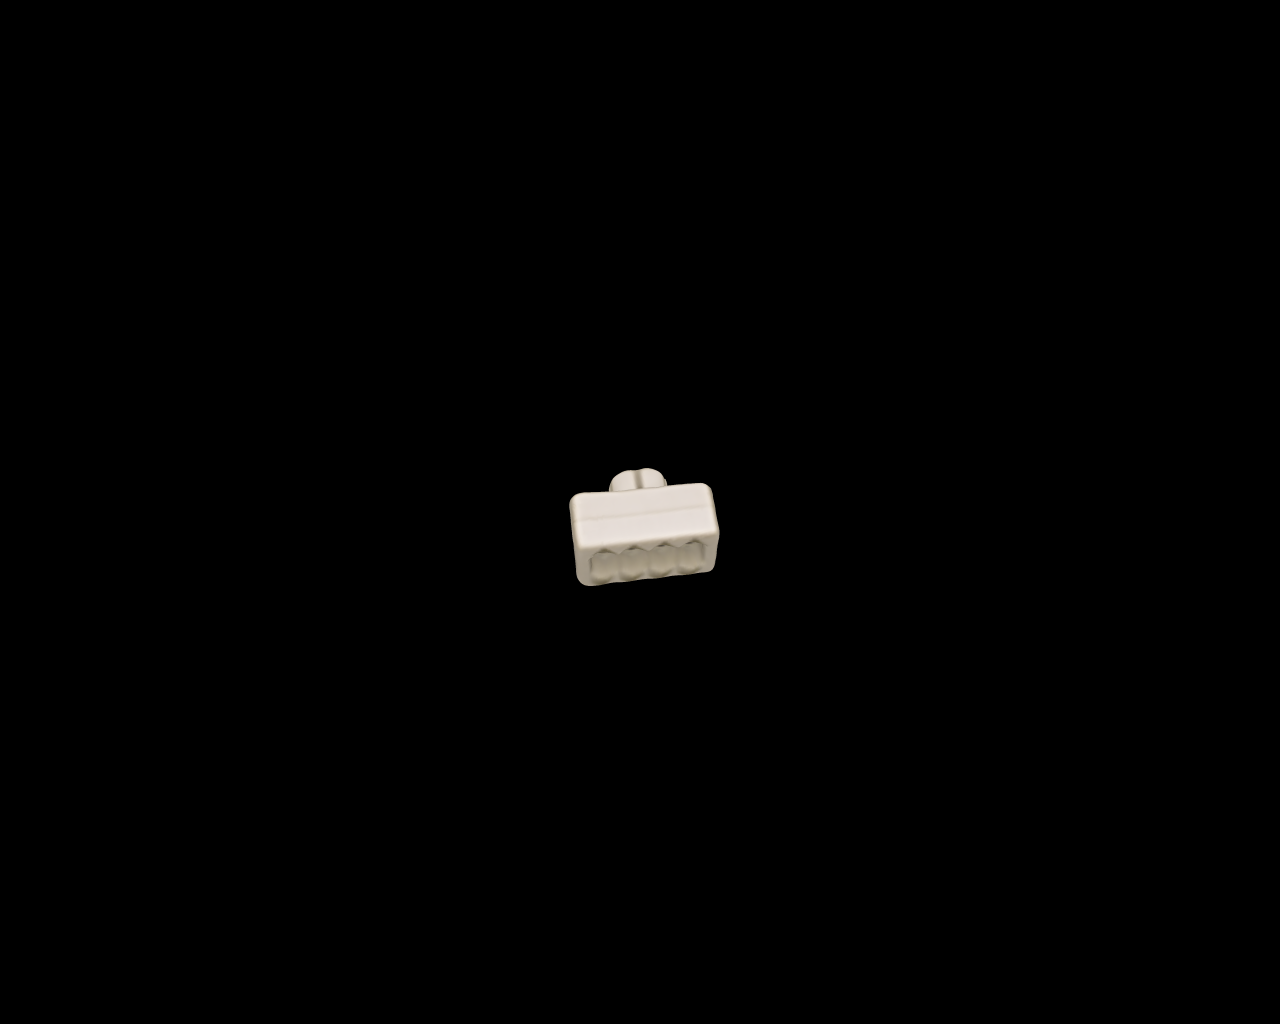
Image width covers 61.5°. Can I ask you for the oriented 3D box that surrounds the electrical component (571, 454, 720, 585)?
[{"bbox_3d":[0.001,-0.003,0.650,0.083,0.076,0.047,-5,-31,-3],"label":"electrical component"}]
